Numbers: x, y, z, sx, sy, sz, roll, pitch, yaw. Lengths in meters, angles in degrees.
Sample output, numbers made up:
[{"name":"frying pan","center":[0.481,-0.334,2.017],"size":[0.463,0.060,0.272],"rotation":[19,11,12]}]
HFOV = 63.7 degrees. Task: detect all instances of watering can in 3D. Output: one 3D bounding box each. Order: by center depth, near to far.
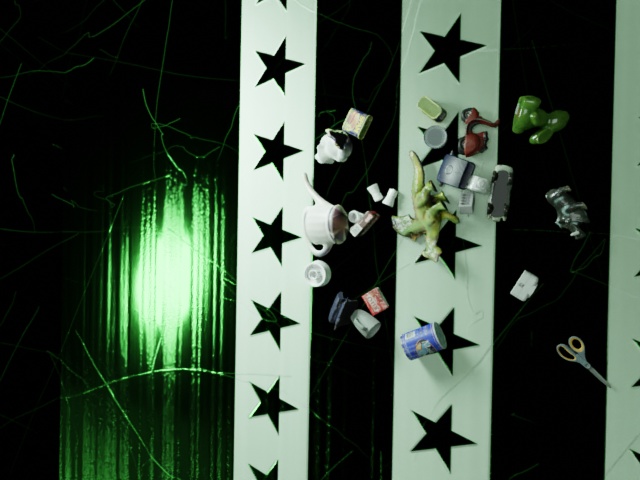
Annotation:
[{"name":"watering can","center":[0.006,-0.104,2.061],"size":[0.224,0.104,0.347],"rotation":[-2,95,44]}]

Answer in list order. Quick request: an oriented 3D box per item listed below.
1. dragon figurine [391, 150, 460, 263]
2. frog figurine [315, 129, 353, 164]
[{"name":"dragon figurine","center":[0.363,-0.108,1.932],"size":[0.239,0.122,0.416],"rotation":[-37,67,28]},{"name":"frog figurine","center":[0.055,-0.362,2.073],"size":[0.138,0.125,0.156],"rotation":[42,143,9]}]
